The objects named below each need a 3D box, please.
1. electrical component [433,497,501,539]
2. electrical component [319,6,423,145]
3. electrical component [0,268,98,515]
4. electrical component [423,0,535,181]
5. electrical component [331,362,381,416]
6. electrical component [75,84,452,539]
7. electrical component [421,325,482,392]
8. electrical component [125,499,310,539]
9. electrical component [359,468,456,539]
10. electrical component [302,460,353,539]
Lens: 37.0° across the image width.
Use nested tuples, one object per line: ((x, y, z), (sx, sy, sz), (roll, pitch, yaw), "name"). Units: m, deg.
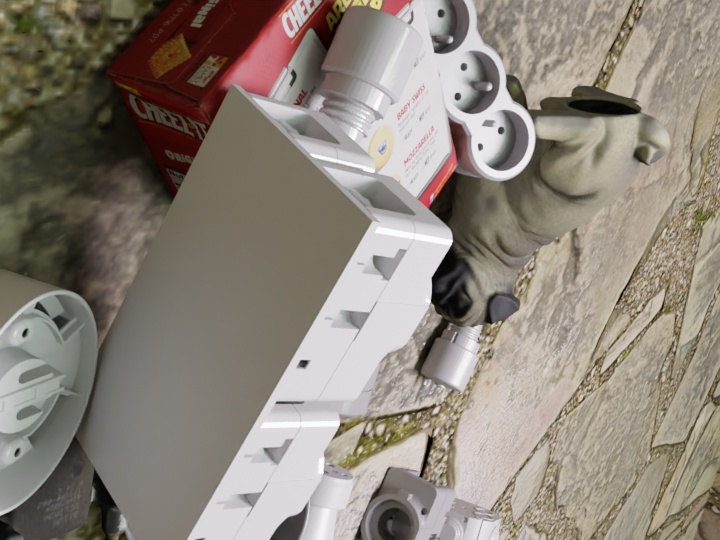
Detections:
((0.092, 0.248, 1.017), (0.080, 0.080, 0.051), (15, 91, -62), "electrical component")
((0.000, -0.088, 0.509), (0.040, 0.040, 0.078), (30, 82, -62), "electrical component")
((-0.154, 0.050, 0.461), (0.099, 0.064, 0.099), (-40, 142, -42), "electrical component")
((0.054, -0.122, 0.695), (0.052, 0.074, 0.138), (-38, 115, -15), "electrical component")
((-0.032, 0.056, 0.692), (0.138, 0.052, 0.073), (-1, 111, -60), "electrical component")
((-0.049, 0.029, 0.477), (0.060, 0.105, 0.186), (7, 120, -47), "electrical component")
((0.082, 0.067, 0.911), (0.078, 0.040, 0.040), (-64, 152, -8), "electrical component")
((-0.085, 0.126, 0.597), (0.099, 0.064, 0.099), (2, 84, -22), "electrical component")
((0.037, 0.221, 0.930), (0.056, 0.050, 0.089), (25, 87, -62), "electrical component")
((-0.033, 0.169, 0.779), (0.045, 0.045, 0.055), (12, 99, -62), "electrical component")
